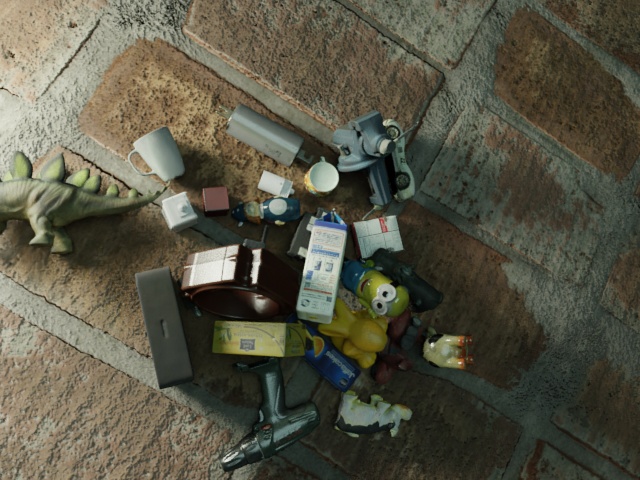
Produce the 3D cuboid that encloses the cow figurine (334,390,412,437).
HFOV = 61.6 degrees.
[{"bbox_3d":[0.118,0.394,1.187,0.167,0.068,0.098,15,84,-7],"label":"cow figurine"}]

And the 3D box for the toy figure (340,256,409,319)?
[{"bbox_3d":[0.112,0.097,1.160,0.089,0.180,0.082,-16,127,-38],"label":"toy figure"}]

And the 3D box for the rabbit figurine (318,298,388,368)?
[{"bbox_3d":[0.084,0.193,1.157,0.162,0.173,0.122,37,80,-10],"label":"rabbit figurine"}]

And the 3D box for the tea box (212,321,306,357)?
[{"bbox_3d":[-0.124,0.202,1.106,0.170,0.098,0.068,-3,78,25],"label":"tea box"}]

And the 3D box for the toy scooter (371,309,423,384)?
[{"bbox_3d":[0.180,0.236,1.191,0.075,0.135,0.184,29,75,-6],"label":"toy scooter"}]

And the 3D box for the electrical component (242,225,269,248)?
[{"bbox_3d":[-0.147,0.022,1.179,0.048,0.075,0.119,14,82,-13],"label":"electrical component"}]

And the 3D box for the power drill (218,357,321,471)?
[{"bbox_3d":[-0.124,0.353,1.133,0.232,0.086,0.207,-15,81,-16],"label":"power drill"}]

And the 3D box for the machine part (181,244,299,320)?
[{"bbox_3d":[-0.160,0.093,1.081,0.201,0.201,0.087,-11,58,28],"label":"machine part"}]

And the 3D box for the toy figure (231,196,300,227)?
[{"bbox_3d":[-0.122,-0.067,1.203,0.154,0.057,0.064,-3,46,-5],"label":"toy figure"}]

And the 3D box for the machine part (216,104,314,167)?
[{"bbox_3d":[-0.125,-0.236,1.222,0.243,0.079,0.079,29,76,-8],"label":"machine part"}]

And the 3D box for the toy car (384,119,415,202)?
[{"bbox_3d":[0.182,-0.190,1.287,0.056,0.073,0.201,-9,84,-11],"label":"toy car"}]

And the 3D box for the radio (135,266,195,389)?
[{"bbox_3d":[-0.312,0.175,1.089,0.073,0.131,0.229,-11,84,-15],"label":"radio"}]

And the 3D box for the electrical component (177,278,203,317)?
[{"bbox_3d":[-0.267,0.117,1.159,0.063,0.021,0.094,-28,88,-5],"label":"electrical component"}]

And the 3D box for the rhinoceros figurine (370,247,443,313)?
[{"bbox_3d":[0.192,0.093,1.228,0.190,0.112,0.073,40,78,-5],"label":"rhinoceros figurine"}]

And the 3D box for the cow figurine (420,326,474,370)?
[{"bbox_3d":[0.275,0.241,1.194,0.127,0.195,0.085,0,85,22],"label":"cow figurine"}]

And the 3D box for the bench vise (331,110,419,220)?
[{"bbox_3d":[0.119,-0.172,1.221,0.129,0.224,0.240,-34,118,-29],"label":"bench vise"}]

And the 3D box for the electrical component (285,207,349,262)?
[{"bbox_3d":[-0.003,-0.004,1.226,0.115,0.058,0.134,27,76,-10],"label":"electrical component"}]

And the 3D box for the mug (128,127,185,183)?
[{"bbox_3d":[-0.349,-0.174,1.161,0.109,0.081,0.107,-35,100,-20],"label":"mug"}]

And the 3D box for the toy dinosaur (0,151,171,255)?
[{"bbox_3d":[-0.550,-0.074,1.088,0.471,0.105,0.198,4,79,-14],"label":"toy dinosaur"}]

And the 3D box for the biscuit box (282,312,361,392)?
[{"bbox_3d":[-0.005,0.247,1.185,0.202,0.059,0.063,42,75,-4],"label":"biscuit box"}]
